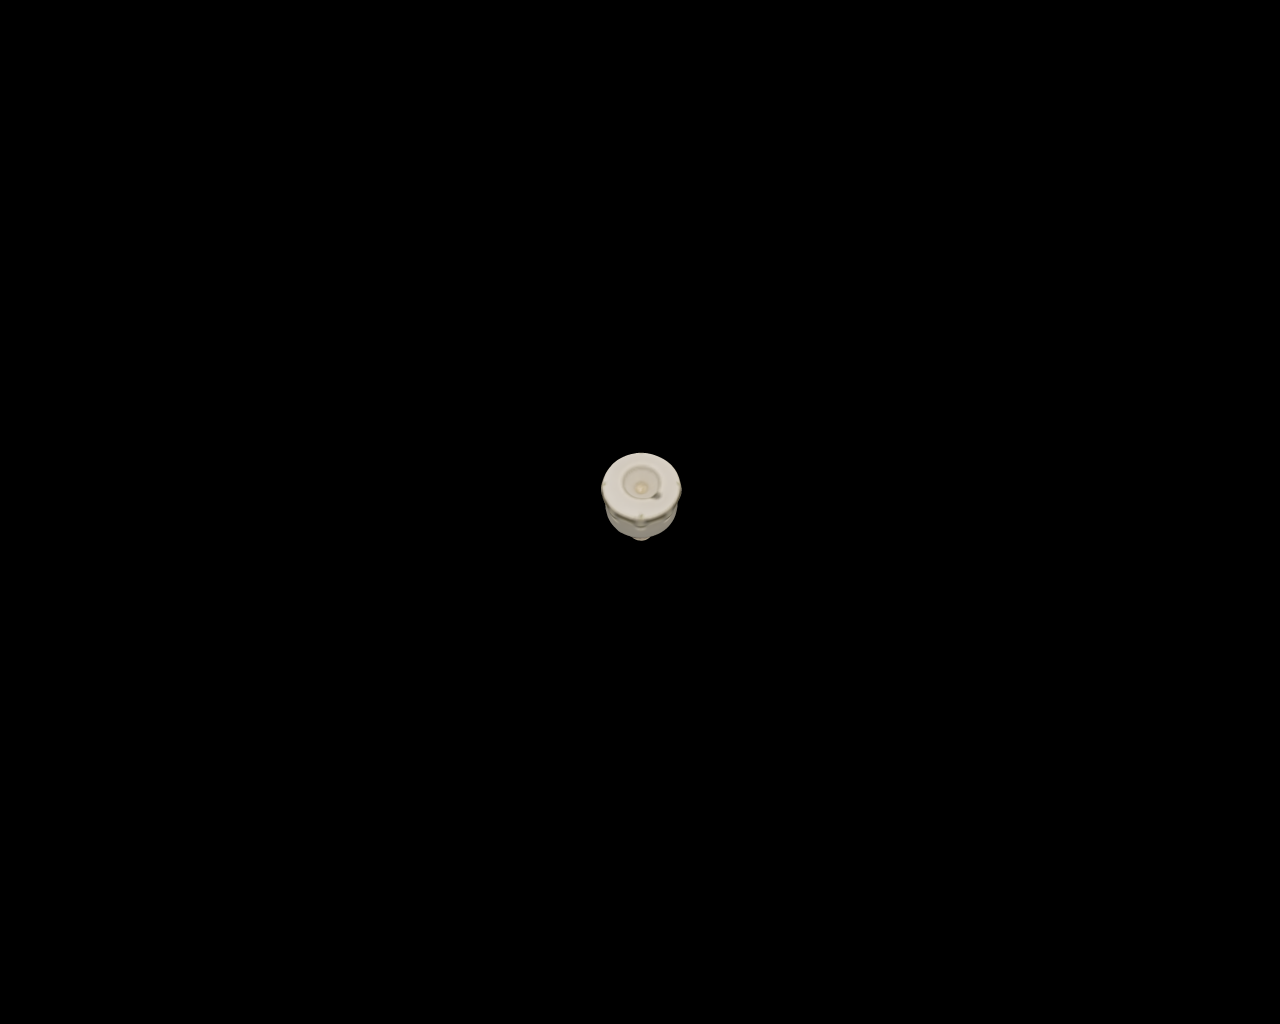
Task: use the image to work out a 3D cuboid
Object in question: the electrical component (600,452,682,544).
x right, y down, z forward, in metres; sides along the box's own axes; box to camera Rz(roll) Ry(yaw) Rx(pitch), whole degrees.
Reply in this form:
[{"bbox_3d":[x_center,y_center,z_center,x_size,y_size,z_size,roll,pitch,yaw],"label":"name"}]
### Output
[{"bbox_3d":[0.001,-0.003,0.650,0.048,0.048,0.062,0,-30,0],"label":"electrical component"}]
